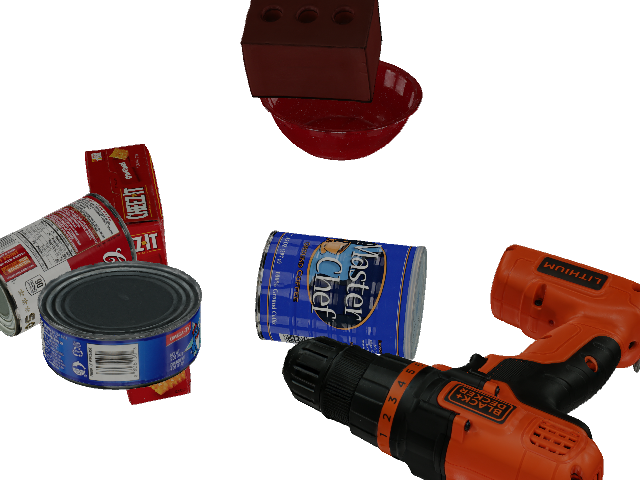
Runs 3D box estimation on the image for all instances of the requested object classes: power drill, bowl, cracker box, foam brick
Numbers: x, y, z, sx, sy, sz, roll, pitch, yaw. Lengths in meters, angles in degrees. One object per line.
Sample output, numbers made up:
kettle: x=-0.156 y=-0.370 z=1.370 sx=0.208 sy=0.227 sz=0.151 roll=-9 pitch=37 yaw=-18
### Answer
power drill: x=0.096 y=0.069 z=0.616 sx=0.185 sy=0.057 sz=0.187 roll=21 pitch=37 yaw=28
bowl: x=0.020 y=-0.127 z=1.071 sx=0.162 sy=0.055 sz=0.162 roll=0 pitch=36 yaw=0
cracker box: x=-0.186 y=0.032 z=1.092 sx=0.072 sy=0.214 sz=0.164 roll=-10 pitch=34 yaw=-10
foam brick: x=-0.004 y=-0.121 z=0.651 sx=0.078 sy=0.053 sz=0.051 roll=4 pitch=-30 yaw=11

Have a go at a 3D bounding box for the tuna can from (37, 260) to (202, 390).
tuna can: x=-0.106 y=0.044 z=0.570 sx=0.086 sy=0.034 sz=0.086 roll=2 pitch=25 yaw=-1

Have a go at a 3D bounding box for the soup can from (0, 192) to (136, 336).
soup can: x=-0.194 y=0.017 z=0.771 sx=0.102 sy=0.068 sz=0.069 roll=-31 pitch=18 yaw=-32

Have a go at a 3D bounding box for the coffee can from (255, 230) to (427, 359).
coffee can: x=0.021 y=0.049 z=0.970 sx=0.140 sy=0.103 sz=0.102 roll=6 pitch=1 yaw=10
